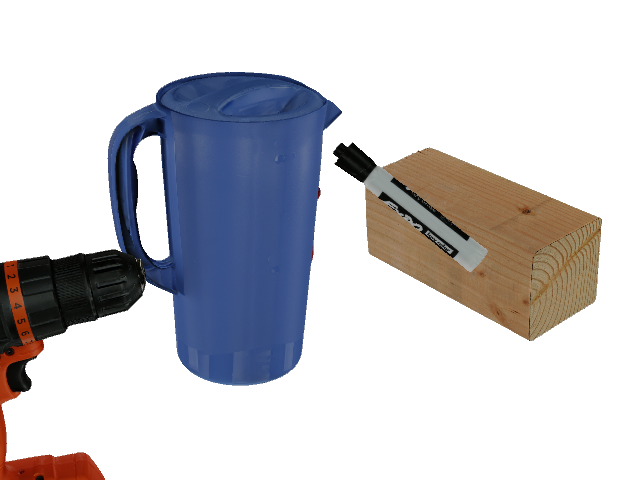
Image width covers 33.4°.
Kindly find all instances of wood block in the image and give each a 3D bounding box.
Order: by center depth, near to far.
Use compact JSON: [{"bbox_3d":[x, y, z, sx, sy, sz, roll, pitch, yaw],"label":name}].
[{"bbox_3d":[0.143,-0.004,0.976,0.090,0.090,0.206,-25,36,-32],"label":"wood block"}]

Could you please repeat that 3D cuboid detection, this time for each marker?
[{"bbox_3d":[0.058,-0.024,0.707,0.121,0.020,0.020,39,1,1],"label":"marker"}]

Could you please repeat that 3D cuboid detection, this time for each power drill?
[{"bbox_3d":[-0.192,0.100,0.689,0.184,0.188,0.057,-12,26,-9],"label":"power drill"}]

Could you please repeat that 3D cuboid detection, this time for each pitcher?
[{"bbox_3d":[-0.075,-0.007,0.867,0.149,0.243,0.144,11,25,17],"label":"pitcher"}]

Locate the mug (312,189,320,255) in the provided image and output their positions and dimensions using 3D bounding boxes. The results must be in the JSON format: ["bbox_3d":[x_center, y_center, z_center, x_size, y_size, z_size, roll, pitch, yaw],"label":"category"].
[{"bbox_3d":[-0.059,-0.014,1.088,0.117,0.081,0.093,-3,28,-7],"label":"mug"}]
